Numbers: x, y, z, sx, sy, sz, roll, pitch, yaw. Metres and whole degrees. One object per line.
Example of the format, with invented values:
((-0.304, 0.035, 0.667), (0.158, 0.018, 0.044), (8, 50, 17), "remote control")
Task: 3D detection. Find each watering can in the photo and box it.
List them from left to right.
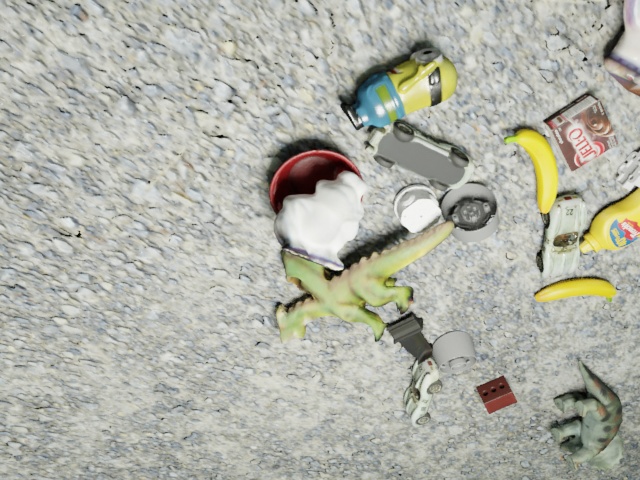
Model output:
((0.593, -0.310, 0.798), (0.346, 0.220, 0.106), (18, 31, -19), "watering can")

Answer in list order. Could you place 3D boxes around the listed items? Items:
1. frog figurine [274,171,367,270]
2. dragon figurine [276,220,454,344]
((0.003, -0.043, 0.846), (0.137, 0.160, 0.122), (22, -7, -11), "frog figurine")
((0.043, 0.066, 0.979), (0.242, 0.403, 0.125), (25, 29, -13), "dragon figurine")
